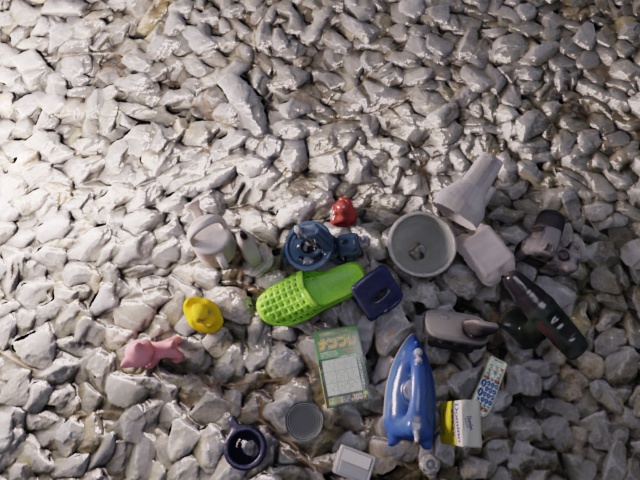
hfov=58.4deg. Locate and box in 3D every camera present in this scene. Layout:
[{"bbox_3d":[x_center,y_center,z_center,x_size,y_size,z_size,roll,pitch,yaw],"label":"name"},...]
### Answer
[{"bbox_3d":[0.567,-0.001,1.394,0.143,0.101,0.137,22,73,6],"label":"camera"}]

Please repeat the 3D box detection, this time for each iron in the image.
[{"bbox_3d":[0.207,0.324,1.261,0.118,0.141,0.258,4,72,1],"label":"iron"}]

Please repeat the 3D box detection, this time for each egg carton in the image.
[{"bbox_3d":[0.401,0.035,1.396,0.107,0.069,0.150,-34,76,-11],"label":"egg carton"}]

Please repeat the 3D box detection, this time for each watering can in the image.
[{"bbox_3d":[-0.262,-0.013,1.336,0.172,0.194,0.101,38,75,11],"label":"watering can"}]

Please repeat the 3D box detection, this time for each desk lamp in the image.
[{"bbox_3d":[0.354,-0.109,1.366,0.118,0.213,0.203,34,75,10],"label":"desk lamp"}]

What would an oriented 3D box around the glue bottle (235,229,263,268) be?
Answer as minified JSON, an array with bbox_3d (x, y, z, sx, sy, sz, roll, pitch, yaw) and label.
[{"bbox_3d":[-0.173,0.009,1.341,0.037,0.173,0.078,-33,75,-10],"label":"glue bottle"}]

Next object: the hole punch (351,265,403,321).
[{"bbox_3d":[0.136,0.125,1.351,0.109,0.091,0.101,-35,76,-11],"label":"hole punch"}]

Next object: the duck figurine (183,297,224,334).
[{"bbox_3d":[-0.277,0.170,1.333,0.104,0.086,0.077,38,75,11],"label":"duck figurine"}]

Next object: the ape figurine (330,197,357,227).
[{"bbox_3d":[0.056,-0.072,1.414,0.076,0.092,0.078,40,76,11],"label":"ape figurine"}]

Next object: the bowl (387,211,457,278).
[{"bbox_3d":[0.244,0.019,1.396,0.167,0.075,0.167,0,72,-1],"label":"bowl"}]

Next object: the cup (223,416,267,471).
[{"bbox_3d":[-0.164,0.438,1.243,0.092,0.095,0.117,-28,74,-9],"label":"cup"}]

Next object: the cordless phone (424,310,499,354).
[{"bbox_3d":[0.315,0.192,1.283,0.147,0.185,0.094,6,72,1],"label":"cordless phone"}]

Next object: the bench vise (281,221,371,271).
[{"bbox_3d":[0.008,-0.006,1.324,0.207,0.220,0.121,-22,73,-8],"label":"bench vise"}]

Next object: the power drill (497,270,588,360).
[{"bbox_3d":[0.475,0.176,1.278,0.076,0.208,0.229,-43,77,-13],"label":"power drill"}]

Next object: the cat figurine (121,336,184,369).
[{"bbox_3d":[-0.380,0.250,1.289,0.128,0.118,0.067,-15,73,-5],"label":"cat figurine"}]
